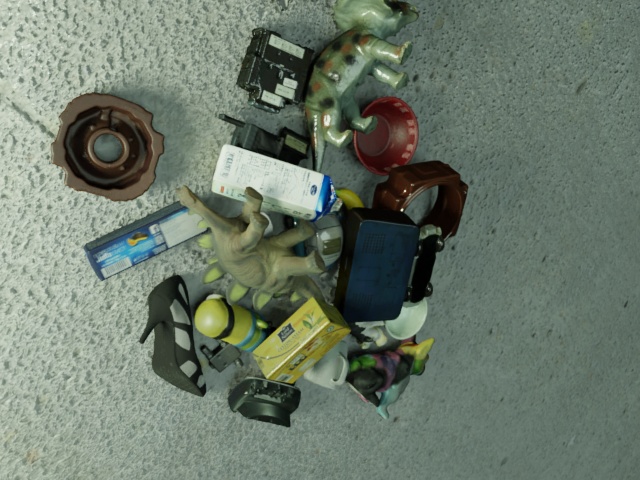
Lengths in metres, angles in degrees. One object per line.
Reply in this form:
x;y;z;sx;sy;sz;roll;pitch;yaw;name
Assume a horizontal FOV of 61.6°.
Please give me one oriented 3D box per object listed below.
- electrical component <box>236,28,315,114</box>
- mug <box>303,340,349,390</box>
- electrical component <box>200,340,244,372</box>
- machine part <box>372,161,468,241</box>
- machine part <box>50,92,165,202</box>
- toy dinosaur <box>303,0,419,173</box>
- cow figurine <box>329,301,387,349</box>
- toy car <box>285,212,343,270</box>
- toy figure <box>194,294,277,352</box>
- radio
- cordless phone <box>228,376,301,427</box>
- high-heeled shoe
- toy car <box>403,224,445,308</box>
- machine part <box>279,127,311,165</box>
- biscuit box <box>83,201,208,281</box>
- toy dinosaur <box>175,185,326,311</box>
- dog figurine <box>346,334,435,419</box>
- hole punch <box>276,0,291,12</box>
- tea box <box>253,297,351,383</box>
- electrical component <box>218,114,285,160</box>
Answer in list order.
-0.086;-0.303;0.984;0.115;0.058;0.134;16;95;-29;electrical component
0.023;0.264;1.169;0.080;0.110;0.107;24;78;-27;mug
-0.195;0.234;1.082;0.063;0.021;0.093;-40;120;-14;electrical component
0.214;-0.062;1.166;0.201;0.087;0.201;-13;129;-27;machine part
-0.347;-0.151;0.878;0.179;0.056;0.179;-7;105;-27;machine part
0.043;-0.304;1.018;0.404;0.192;0.131;-51;160;7;toy dinosaur
0.087;0.186;1.202;0.098;0.068;0.167;-32;113;-13;cow figurine
-0.002;-0.003;1.083;0.109;0.103;0.161;-10;106;-26;toy car
-0.160;0.167;1.044;0.180;0.089;0.082;36;86;-32;toy figure
0.112;0.053;1.080;0.131;0.073;0.229;2;116;-15;radio
-0.098;0.286;1.130;0.146;0.089;0.184;24;79;-30;cordless phone
-0.259;0.186;1.025;0.145;0.086;0.248;-66;147;-36;high-heeled shoe
0.210;0.057;1.149;0.073;0.056;0.201;-9;122;-27;toy car
-0.066;-0.145;1.049;0.084;0.039;0.138;17;92;-39;machine part
-0.302;-0.004;0.937;0.203;0.063;0.059;-27;115;-20;biscuit box
-0.095;0.045;0.994;0.198;0.105;0.470;-31;132;23;toy dinosaur
0.166;0.284;1.250;0.219;0.109;0.191;-48;123;-15;dog figurine
-0.035;-0.490;0.959;0.116;0.092;0.142;-8;112;3;hole punch
-0.035;0.197;1.047;0.169;0.068;0.098;-43;146;8;tea box
-0.132;-0.187;0.978;0.119;0.075;0.047;15;94;-35;electrical component
